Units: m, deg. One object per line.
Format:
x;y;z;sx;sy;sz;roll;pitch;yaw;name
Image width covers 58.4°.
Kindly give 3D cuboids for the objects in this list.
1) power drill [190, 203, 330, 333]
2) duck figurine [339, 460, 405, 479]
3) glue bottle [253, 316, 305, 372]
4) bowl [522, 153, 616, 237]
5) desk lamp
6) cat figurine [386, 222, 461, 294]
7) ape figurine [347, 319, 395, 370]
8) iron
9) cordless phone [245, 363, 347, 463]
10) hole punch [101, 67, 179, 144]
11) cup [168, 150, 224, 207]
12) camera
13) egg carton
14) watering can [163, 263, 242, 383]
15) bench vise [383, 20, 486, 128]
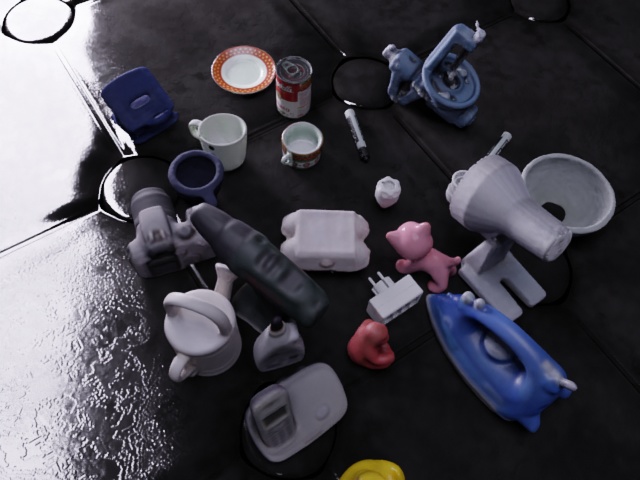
-0.091;0.061;0.847;0.229;0.208;0.076;33;65;14;power drill
0.070;0.337;0.780;0.105;0.086;0.077;-19;65;-13;duck figurine
-0.060;0.144;0.825;0.078;0.173;0.037;-13;63;-10;glue bottle
0.430;-0.068;1.027;0.167;0.075;0.167;2;62;-3;bowl
0.295;-0.004;0.904;0.118;0.213;0.203;-31;68;-18;desk lamp
0.171;0.017;0.939;0.127;0.118;0.067;28;64;11;cat figurine
0.081;0.154;0.875;0.076;0.092;0.078;-4;62;-6;ape figurine
0.264;0.153;0.860;0.119;0.141;0.258;-37;70;-20;iron
-0.032;0.221;0.779;0.148;0.185;0.094;-33;69;-19;cordless phone
-0.332;-0.252;1.065;0.109;0.091;0.101;-40;71;-21;hole punch
-0.201;-0.083;0.981;0.092;0.095;0.117;-26;66;-16;cup
-0.252;-0.027;0.945;0.143;0.101;0.136;-17;64;-12;camera
0.009;0.003;0.963;0.150;0.069;0.107;1;62;-3;egg carton
-0.169;0.115;0.821;0.101;0.194;0.173;2;62;-2;watering can
0.212;-0.318;1.063;0.207;0.220;0.121;15;62;5;bench vise
